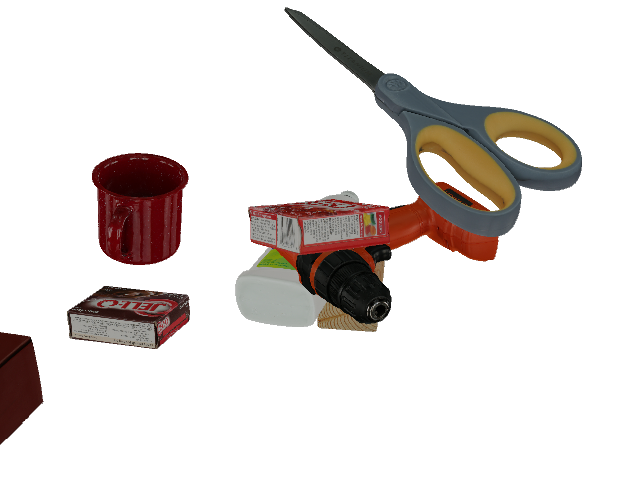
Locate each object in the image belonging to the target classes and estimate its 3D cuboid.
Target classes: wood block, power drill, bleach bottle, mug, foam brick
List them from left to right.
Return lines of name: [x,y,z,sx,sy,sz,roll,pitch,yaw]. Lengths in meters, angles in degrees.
foam brick: [-0.224,0.099,0.685,0.053,0.051,0.078,6,29,22]
mug: [-0.181,-0.023,1.045,0.093,0.081,0.117,10,32,6]
bleach bottle: [-0.011,0.009,1.314,0.103,0.068,0.250,7,33,18]
wood block: [0.051,0.053,1.648,0.091,0.090,0.206,3,23,5]
power drill: [0.069,0.007,0.995,0.187,0.057,0.185,-14,30,-23]

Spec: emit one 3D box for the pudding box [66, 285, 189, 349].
pudding box: [-0.218,0.087,1.220,0.114,0.039,0.090,3,16,17]

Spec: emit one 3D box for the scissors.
scissors: [0.059,-0.074,0.553,0.096,0.016,0.202,-11,45,-18]

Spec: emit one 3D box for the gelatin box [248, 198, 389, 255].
gelatin box: [-0.002,-0.012,0.776,0.073,0.030,0.089,-6,9,-26]
